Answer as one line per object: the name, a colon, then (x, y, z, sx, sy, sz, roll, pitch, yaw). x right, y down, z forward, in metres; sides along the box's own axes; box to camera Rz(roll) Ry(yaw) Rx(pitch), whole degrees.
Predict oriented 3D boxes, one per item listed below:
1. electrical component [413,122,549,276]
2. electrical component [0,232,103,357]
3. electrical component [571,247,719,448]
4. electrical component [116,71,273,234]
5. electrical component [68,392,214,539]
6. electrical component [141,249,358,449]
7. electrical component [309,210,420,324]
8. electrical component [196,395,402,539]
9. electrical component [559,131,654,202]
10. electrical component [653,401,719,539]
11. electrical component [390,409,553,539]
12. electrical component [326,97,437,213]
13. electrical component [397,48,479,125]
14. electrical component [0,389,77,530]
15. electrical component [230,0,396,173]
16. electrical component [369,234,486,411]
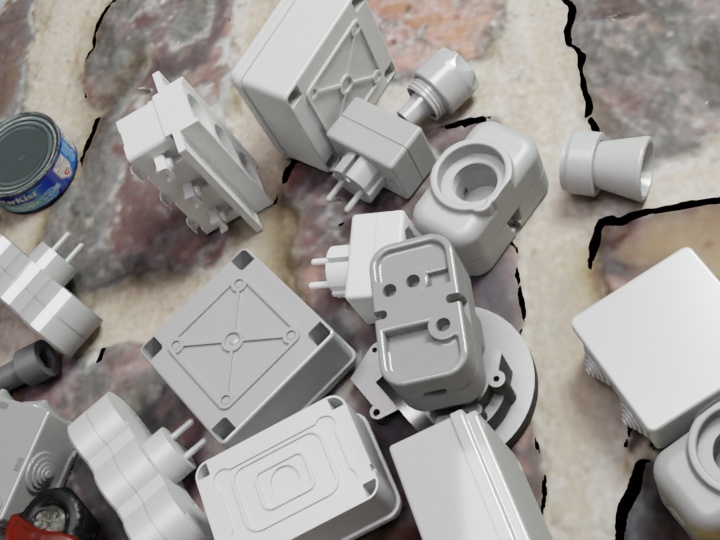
electrical component: (0.084, -0.052, 0.749, 0.054, 0.059, 0.095, 31, 77, 31)
electrical component: (-0.249, 0.003, 0.850, 0.138, 0.052, 0.073, 34, 79, 31)
electrical component: (0.192, 0.049, 0.661, 0.100, 0.048, 0.099, -33, 57, 2)
electrical component: (-0.124, -0.080, 0.805, 0.063, 0.121, 0.078, -28, 57, 8)
electrical component: (-0.138, 0.133, 0.739, 0.074, 0.052, 0.138, -41, 57, -3)
electrical component: (-0.078, 0.060, 0.753, 0.109, 0.056, 0.109, -45, 58, -6)
electrical component: (0.000, 0.000, 0.761, 0.077, 0.047, 0.065, -5, 63, 20)
electrical component: (-0.038, 0.143, 0.694, 0.113, 0.057, 0.078, -28, 57, 5)
electrical component: (0.169, -0.072, 0.736, 0.055, 0.045, 0.045, 9, 67, 25)
electrical component: (0.218, 0.109, 0.613, 0.095, 0.059, 0.053, -36, 57, 0)
electrical component: (0.073, 0.150, 0.618, 0.056, 0.108, 0.108, -27, 57, 9)
electrical component: (0.005, -0.076, 0.798, 0.066, 0.047, 0.076, 31, 78, 31)
electrical component: (0.056, -0.134, 0.812, 0.062, 0.043, 0.043, -44, 57, -4)
electrical component: (-0.263, 0.139, 0.786, 0.100, 0.048, 0.099, 10, 67, 25)
electrical component: (-0.032, -0.148, 0.815, 0.056, 0.108, 0.108, 24, 74, 27)
electrical component: (0.043, 0.035, 0.661, 0.054, 0.059, 0.095, -14, 59, 14)
